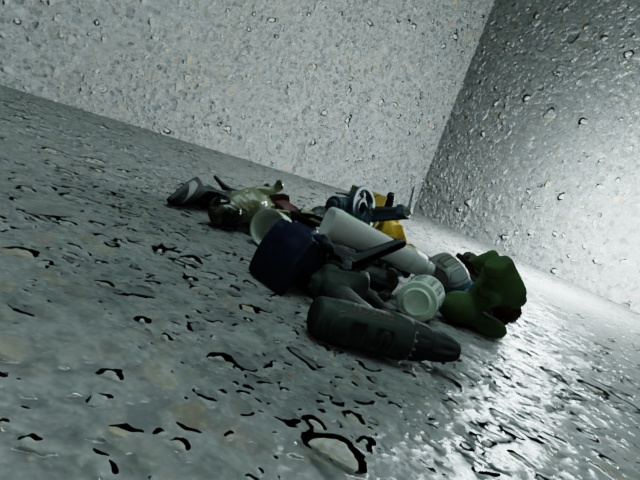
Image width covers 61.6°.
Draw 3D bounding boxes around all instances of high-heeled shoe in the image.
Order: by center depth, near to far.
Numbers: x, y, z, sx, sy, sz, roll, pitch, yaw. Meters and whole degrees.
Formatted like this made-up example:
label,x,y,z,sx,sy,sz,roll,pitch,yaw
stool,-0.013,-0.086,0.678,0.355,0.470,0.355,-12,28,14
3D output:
label,x,y,z,sx,sy,sz,roll,pitch,yaw
high-heeled shoe,-0.265,-0.084,1.320,0.145,0.086,0.249,51,32,-2

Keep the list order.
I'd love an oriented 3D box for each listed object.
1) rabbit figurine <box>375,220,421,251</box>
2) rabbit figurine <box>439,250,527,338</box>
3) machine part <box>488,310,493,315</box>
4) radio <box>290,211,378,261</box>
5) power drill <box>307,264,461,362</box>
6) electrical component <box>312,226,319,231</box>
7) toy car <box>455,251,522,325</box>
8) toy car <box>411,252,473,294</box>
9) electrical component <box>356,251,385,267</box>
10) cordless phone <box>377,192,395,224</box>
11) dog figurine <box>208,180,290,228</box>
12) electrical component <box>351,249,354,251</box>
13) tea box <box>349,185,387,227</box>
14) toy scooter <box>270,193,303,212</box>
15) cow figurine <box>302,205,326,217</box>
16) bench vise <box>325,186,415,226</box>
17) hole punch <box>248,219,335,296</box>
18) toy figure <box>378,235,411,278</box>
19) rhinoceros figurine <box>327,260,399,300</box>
label,x,y,z,sx,sy,sz,roll,pitch,yaw
rabbit figurine,0.229,0.021,1.522,0.173,0.122,0.162,37,8,-16
rabbit figurine,0.328,0.121,1.112,0.159,0.170,0.121,60,1,-17
machine part,0.392,0.125,1.362,0.079,0.079,0.243,12,13,-38
radio,0.027,0.000,1.326,0.230,0.073,0.131,24,9,29
power drill,0.077,0.116,0.828,0.232,0.086,0.207,13,19,-21
electrical component,-0.003,-0.004,1.223,0.119,0.047,0.075,-15,-9,31
toy car,0.379,0.112,1.244,0.053,0.089,0.202,-28,62,-32
toy car,0.283,0.084,1.218,0.109,0.102,0.162,-23,34,-22
electrical component,0.111,0.046,1.206,0.045,0.102,0.078,24,35,35
cordless phone,0.189,-0.069,1.702,0.089,0.184,0.147,14,11,-7
dog figurine,-0.191,-0.070,1.273,0.190,0.121,0.172,-11,-15,-30
electrical component,0.031,0.035,1.178,0.094,0.063,0.021,13,13,-32
tea box,0.119,-0.069,1.604,0.098,0.169,0.068,12,11,-32
toy scooter,-0.109,-0.082,1.443,0.135,0.075,0.184,-15,26,-39
cow figurine,-0.011,-0.057,1.499,0.068,0.098,0.167,32,14,22
bench vise,0.136,-0.070,1.391,0.241,0.129,0.223,2,-17,34
hole punch,-0.054,0.029,0.925,0.092,0.115,0.142,2,19,-38
toy figure,0.183,0.043,1.359,0.082,0.089,0.180,25,6,-12
rhinoceros figurine,0.074,0.058,1.112,0.190,0.073,0.112,20,11,2
